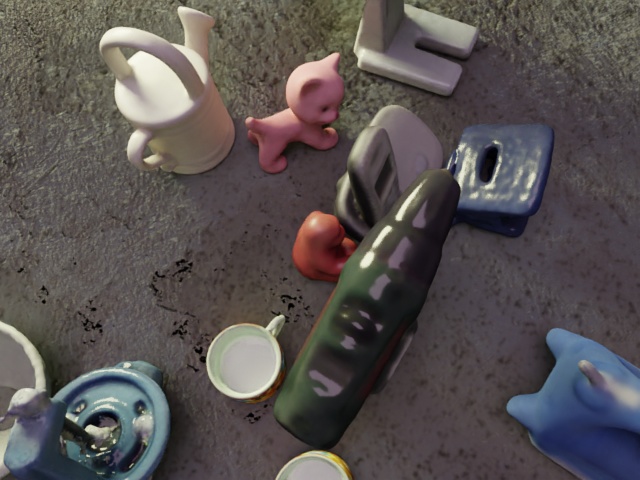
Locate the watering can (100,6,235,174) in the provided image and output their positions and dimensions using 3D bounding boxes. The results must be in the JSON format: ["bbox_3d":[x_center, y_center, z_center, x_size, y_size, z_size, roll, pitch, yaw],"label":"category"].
[{"bbox_3d":[-0.159,-0.161,0.598,0.101,0.194,0.173,-3,71,4],"label":"watering can"}]

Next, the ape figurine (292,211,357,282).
[{"bbox_3d":[0.005,0.002,0.585,0.076,0.092,0.078,-17,71,-1],"label":"ape figurine"}]

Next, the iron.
[{"bbox_3d":[0.300,0.175,0.477,0.258,0.141,0.119,31,77,14],"label":"iron"}]

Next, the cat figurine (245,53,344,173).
[{"bbox_3d":[-0.024,-0.143,0.622,0.128,0.118,0.067,-28,71,-5],"label":"cat figurine"}]

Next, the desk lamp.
[{"bbox_3d":[0.076,-0.281,0.609,0.203,0.214,0.118,21,75,11],"label":"desk lamp"}]

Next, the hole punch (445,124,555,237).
[{"bbox_3d":[0.180,-0.066,0.594,0.101,0.091,0.109,15,73,10],"label":"hole punch"}]

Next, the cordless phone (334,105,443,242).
[{"bbox_3d":[0.069,-0.078,0.557,0.094,0.185,0.148,18,74,11],"label":"cordless phone"}]

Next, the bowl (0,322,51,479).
[{"bbox_3d":[-0.336,0.165,0.567,0.167,0.075,0.167,-1,71,4],"label":"bowl"}]

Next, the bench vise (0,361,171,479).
[{"bbox_3d":[-0.180,0.196,0.467,0.121,0.220,0.207,-17,71,-1],"label":"bench vise"}]

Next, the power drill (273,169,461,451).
[{"bbox_3d":[0.045,0.068,0.498,0.075,0.208,0.230,28,76,13],"label":"power drill"}]
